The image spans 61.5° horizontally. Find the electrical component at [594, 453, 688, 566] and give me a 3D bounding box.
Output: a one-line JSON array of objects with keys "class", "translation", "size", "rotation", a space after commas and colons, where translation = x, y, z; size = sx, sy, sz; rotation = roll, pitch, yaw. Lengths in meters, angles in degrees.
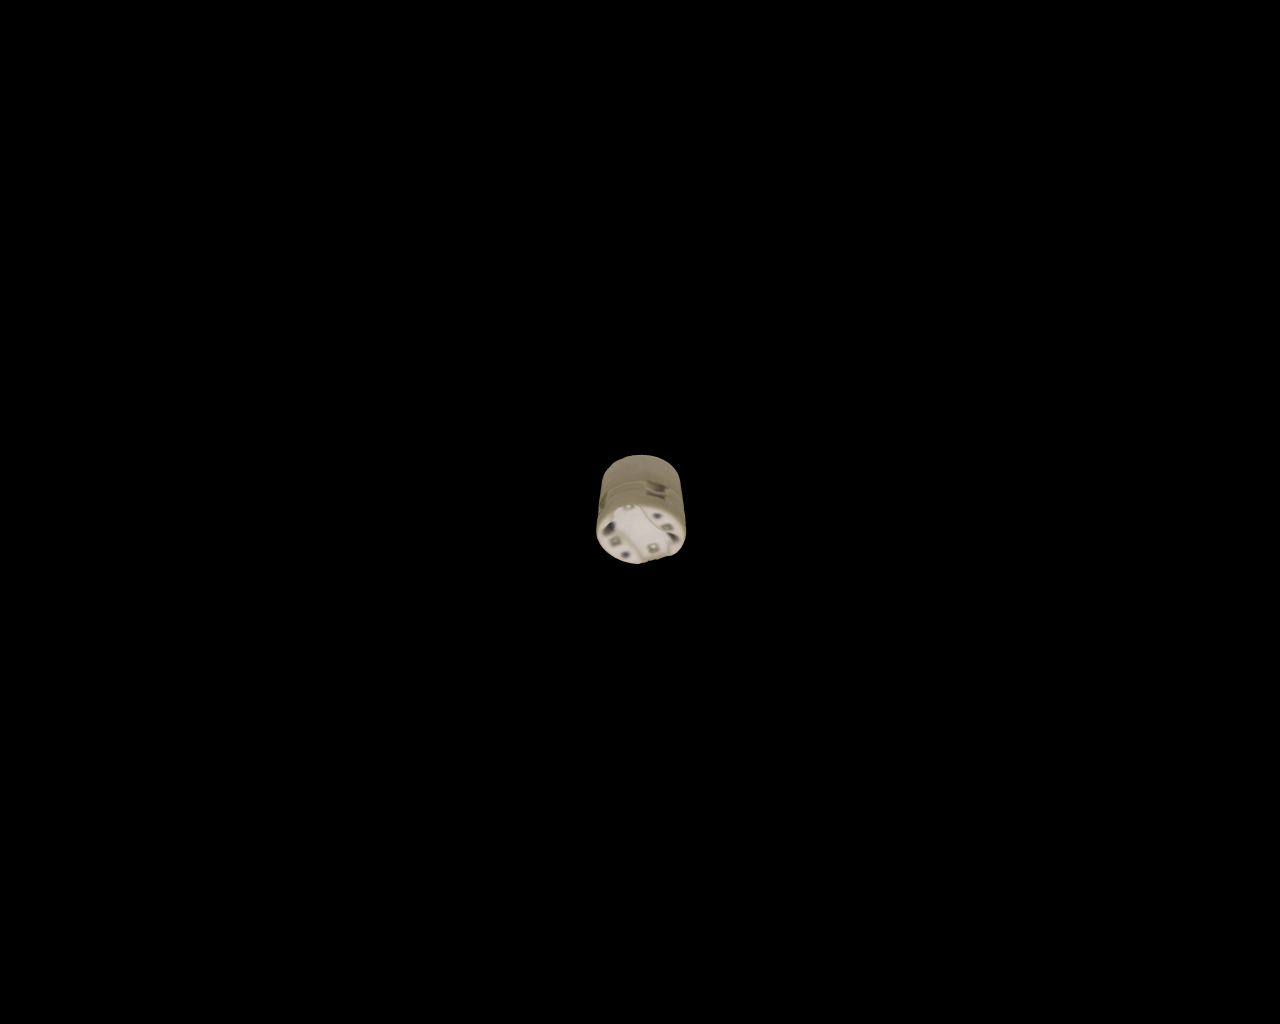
[{"class": "electrical component", "translation": [0.001, -0.003, 0.650], "size": [0.055, 0.047, 0.055], "rotation": [0, -43, 0]}]
